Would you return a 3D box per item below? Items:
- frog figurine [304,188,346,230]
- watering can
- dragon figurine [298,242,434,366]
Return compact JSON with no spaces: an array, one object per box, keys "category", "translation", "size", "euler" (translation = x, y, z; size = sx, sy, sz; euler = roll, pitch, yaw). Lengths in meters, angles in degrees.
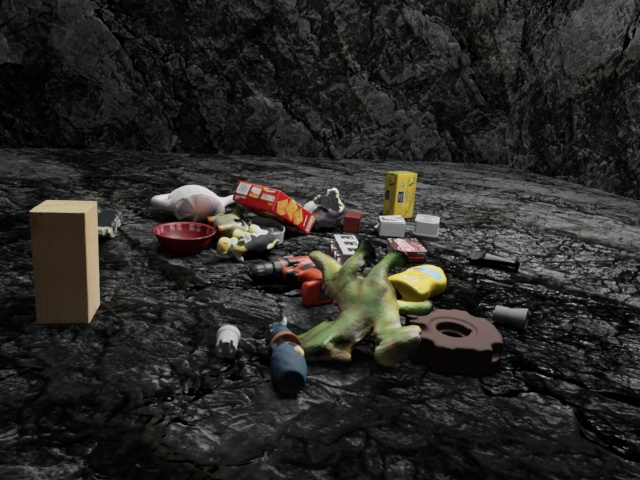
[{"category":"frog figurine","translation":[0.005,-0.085,1.683],"size":[0.122,0.140,0.156],"euler":[36,-38,-5]},{"category":"watering can","translation":[-0.363,-0.120,1.667],"size":[0.348,0.102,0.227],"euler":[-4,19,-24]},{"category":"dragon figurine","translation":[0.038,0.119,0.919],"size":[0.246,0.120,0.411],"euler":[-34,26,-31]}]
